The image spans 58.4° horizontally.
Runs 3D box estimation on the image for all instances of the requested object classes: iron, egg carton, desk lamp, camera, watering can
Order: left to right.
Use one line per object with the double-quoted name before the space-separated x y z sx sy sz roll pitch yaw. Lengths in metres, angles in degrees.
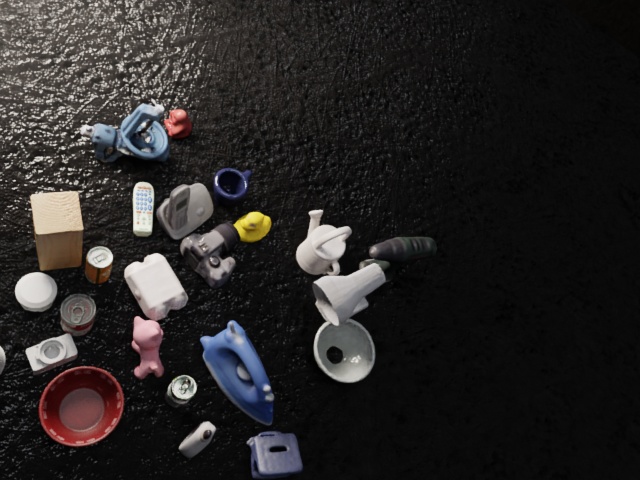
"egg carton" -0.385 0.110 1.342 0.107 0.069 0.150 -29 81 -32
"camera" -0.252 0.023 1.423 0.143 0.100 0.137 49 57 3
"iron" -0.162 0.304 1.311 0.119 0.141 0.258 -29 81 -32
"watering can" 0.012 0.006 1.496 0.173 0.193 0.101 49 57 3
"desk lamp" 0.064 0.137 1.448 0.204 0.213 0.118 -26 79 -31

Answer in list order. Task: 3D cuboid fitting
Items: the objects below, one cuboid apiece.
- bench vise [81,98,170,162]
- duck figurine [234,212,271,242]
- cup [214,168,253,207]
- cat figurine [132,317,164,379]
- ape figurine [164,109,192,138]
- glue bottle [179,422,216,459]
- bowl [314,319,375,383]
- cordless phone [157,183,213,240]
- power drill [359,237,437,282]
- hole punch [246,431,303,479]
"bench vise" -0.458 -0.255 1.386 0.208 0.219 0.121 -16 74 -29
"duck figurine" -0.171 -0.044 1.500 0.105 0.086 0.077 -18 75 -30
"cup" -0.233 -0.136 1.509 0.091 0.094 0.118 49 57 3
"cat figurine" -0.375 0.234 1.261 0.067 0.117 0.128 -7 70 -27
"ape figurine" -0.376 -0.316 1.528 0.076 0.092 0.078 23 60 -13
"glue bottle" -0.249 0.414 1.202 0.037 0.173 0.078 40 57 -2
"bowl" 0.052 0.287 1.456 0.168 0.074 0.167 10 63 -20
"cordless phone" -0.319 -0.093 1.396 0.094 0.184 0.148 45 57 1
"power drill" 0.193 0.052 1.549 0.230 0.208 0.075 -11 72 -28
"hole punch" -0.101 0.482 1.287 0.109 0.091 0.101 4 66 -23
